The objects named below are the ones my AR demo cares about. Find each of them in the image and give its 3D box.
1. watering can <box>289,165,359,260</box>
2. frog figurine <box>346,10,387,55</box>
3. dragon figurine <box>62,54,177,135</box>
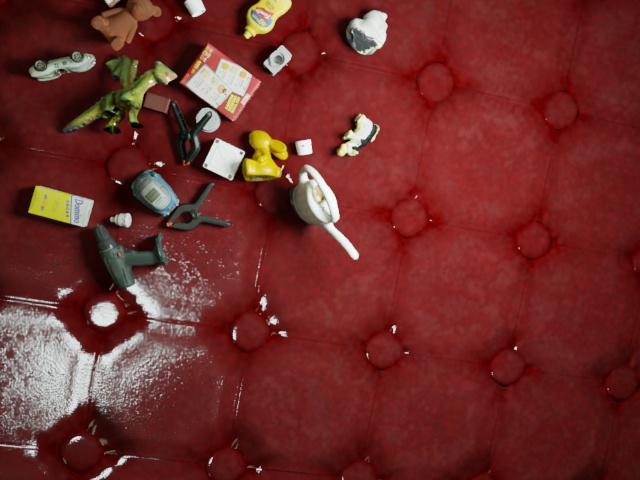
[{"bbox_3d":[0.005,-0.087,1.730,0.105,0.223,0.346,-29,99,-22],"label":"watering can"},{"bbox_3d":[0.164,-0.723,1.776,0.137,0.120,0.163,17,57,-1],"label":"frog figurine"},{"bbox_3d":[-0.656,-0.482,1.666,0.409,0.120,0.246,-6,71,14],"label":"dragon figurine"}]
